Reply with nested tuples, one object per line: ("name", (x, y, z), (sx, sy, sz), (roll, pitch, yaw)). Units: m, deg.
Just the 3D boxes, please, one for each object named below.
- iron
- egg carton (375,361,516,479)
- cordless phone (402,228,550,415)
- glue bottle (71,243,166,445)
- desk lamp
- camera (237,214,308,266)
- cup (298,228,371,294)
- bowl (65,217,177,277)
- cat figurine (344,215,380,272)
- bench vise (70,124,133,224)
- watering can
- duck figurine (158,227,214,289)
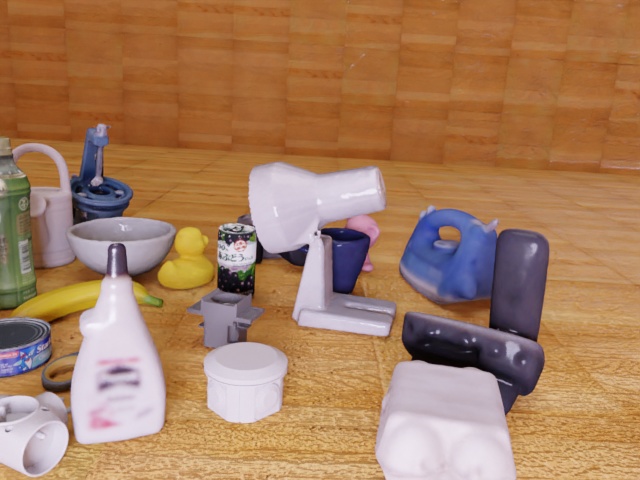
("iron", (0.204, 0.010, 0.926), (0.119, 0.141, 0.257), (-3, 16, -23))
("egg carton", (0.103, 0.157, 0.482), (0.107, 0.069, 0.150), (6, 15, 9))
("cordless phone", (0.163, 0.071, 0.598), (0.147, 0.185, 0.094), (10, 16, 24))
("glue bottle", (-0.171, 0.086, 0.485), (0.078, 0.173, 0.037), (-4, 16, -25))
("desk lamp", (0.007, 0.003, 0.765), (0.203, 0.213, 0.118), (6, 15, 10))
("camera", (-0.065, -0.009, 1.016), (0.143, 0.101, 0.136), (-3, 16, -24))
("cup", (0.016, 0.035, 0.881), (0.117, 0.095, 0.092), (5, 15, 7))
("bowl", (-0.313, 0.016, 0.912), (0.167, 0.075, 0.167), (3, 15, -1))
("cat figurine", (0.065, -0.008, 1.009), (0.067, 0.118, 0.127), (1, 15, -9))
("bench vise", (-0.449, -0.117, 1.101), (0.206, 0.220, 0.122), (12, 17, 29))
("watering can", (-0.451, -0.057, 0.925), (0.101, 0.194, 0.172), (-10, 20, -40))
("duck figurine", (-0.206, 0.024, 0.887), (0.077, 0.086, 0.105), (10, 16, 22))
